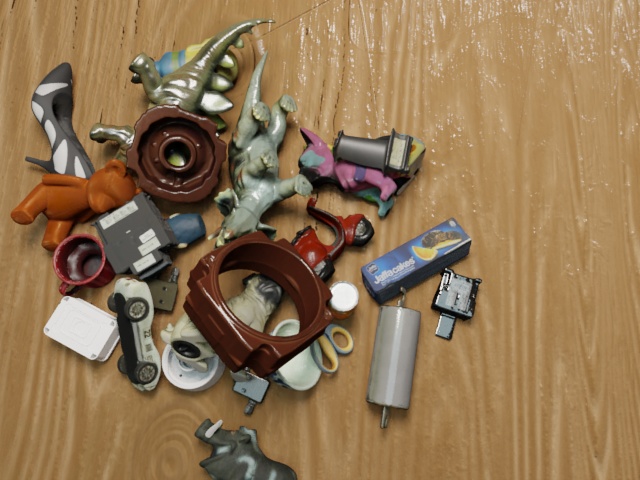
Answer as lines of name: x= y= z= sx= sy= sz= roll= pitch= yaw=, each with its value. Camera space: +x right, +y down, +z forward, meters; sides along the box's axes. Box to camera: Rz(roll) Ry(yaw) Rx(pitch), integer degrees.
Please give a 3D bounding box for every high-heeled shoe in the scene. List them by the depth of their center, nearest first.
high-heeled shoe: x=-0.483 y=-0.227 z=1.054 sx=0.145 sy=0.086 sz=0.248 roll=12 pitch=81 yaw=0

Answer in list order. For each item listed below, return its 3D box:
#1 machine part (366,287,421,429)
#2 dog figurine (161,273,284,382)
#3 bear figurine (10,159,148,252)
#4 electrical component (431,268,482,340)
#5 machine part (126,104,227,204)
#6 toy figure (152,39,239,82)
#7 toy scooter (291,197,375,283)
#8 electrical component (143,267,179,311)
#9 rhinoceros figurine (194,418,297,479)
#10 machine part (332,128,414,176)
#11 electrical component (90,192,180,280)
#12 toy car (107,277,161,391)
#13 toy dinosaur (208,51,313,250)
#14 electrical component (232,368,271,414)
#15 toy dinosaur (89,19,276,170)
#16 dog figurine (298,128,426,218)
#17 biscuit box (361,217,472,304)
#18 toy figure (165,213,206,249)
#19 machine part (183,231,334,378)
machine part: x=0.129 y=0.203 z=0.938 sx=0.079 sy=0.079 sz=0.243 roll=9 pitch=75 yaw=3
dog figurine: x=-0.161 y=0.123 z=0.927 sx=0.172 sy=0.121 sz=0.191 roll=26 pitch=44 yaw=-11
bear figurine: x=-0.425 y=-0.065 z=0.973 sx=0.196 sy=0.120 sz=0.132 roll=-4 pitch=50 yaw=17
electrical component: x=0.240 y=0.118 z=0.975 sx=0.075 sy=0.047 sz=0.119 roll=22 pitch=75 yaw=6
machine part: x=-0.255 y=-0.154 z=0.963 sx=0.179 sy=0.056 sz=0.179 roll=-3 pitch=107 yaw=-11
toy figure: x=-0.254 y=-0.340 z=1.079 sx=0.180 sy=0.082 sz=0.089 roll=-10 pitch=71 yaw=-4
toy scooter: x=-0.002 y=-0.003 z=0.994 sx=0.184 sy=0.075 sz=0.135 roll=-43 pitch=80 yaw=-13
electrical component: x=-0.306 y=0.096 z=0.988 sx=0.078 sy=0.045 sz=0.102 roll=11 pitch=77 yaw=-26
rhinoceros figurine: x=-0.130 y=0.373 z=0.898 sx=0.190 sy=0.073 sz=0.112 roll=30 pitch=79 yaw=7
machine part: x=0.092 y=-0.158 z=0.945 sx=0.139 sy=0.039 sz=0.084 roll=7 pitch=79 yaw=6
electrical component: x=-0.321 y=0.001 z=0.950 sx=0.115 sy=0.058 sz=0.134 roll=-29 pitch=86 yaw=3
toy car: x=-0.316 y=0.163 z=0.925 sx=0.074 sy=0.056 sz=0.201 roll=8 pitch=108 yaw=41
toy dinosaur: x=-0.124 y=-0.148 z=1.006 sx=0.131 sy=0.192 sz=0.405 roll=23 pitch=50 yaw=-37
electrical component: x=-0.124 y=0.258 z=0.954 sx=0.063 sy=0.021 sz=0.094 roll=22 pitch=77 yaw=6
toy dinosaur: x=-0.273 y=-0.254 z=1.015 sx=0.198 sy=0.105 sz=0.471 roll=34 pitch=99 yaw=-15
dog figurine: x=0.066 y=-0.156 z=1.018 sx=0.219 sy=0.108 sz=0.191 roll=34 pitch=79 yaw=11
biscuit box: x=0.175 y=0.038 z=0.982 sx=0.203 sy=0.062 sz=0.059 roll=-28 pitch=60 yaw=-7
toy figure: x=-0.293 y=-0.007 z=1.004 sx=0.154 sy=0.057 sz=0.064 roll=-16 pitch=47 yaw=0
machine part: x=-0.092 y=0.094 z=0.845 sx=0.201 sy=0.087 sz=0.201 roll=49 pitch=42 yaw=13
